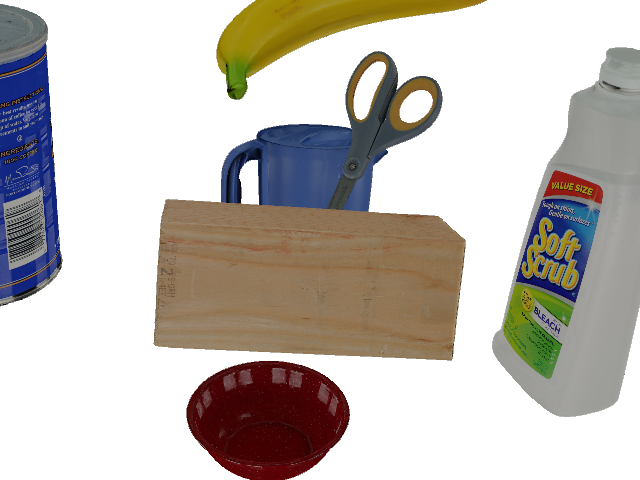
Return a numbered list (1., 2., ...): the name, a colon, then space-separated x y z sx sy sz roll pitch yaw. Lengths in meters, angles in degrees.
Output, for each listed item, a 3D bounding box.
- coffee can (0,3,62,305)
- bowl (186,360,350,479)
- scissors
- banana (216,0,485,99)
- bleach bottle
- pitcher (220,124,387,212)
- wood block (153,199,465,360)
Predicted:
1. coffee can: -0.195 -0.047 0.576 0.103 0.140 0.103 2 27 -1
2. bowl: -0.052 0.190 1.067 0.162 0.055 0.162 1 31 -1
3. scissors: 0.049 -0.069 0.936 0.096 0.202 0.016 7 -10 20
4. banana: 0.012 -0.133 0.634 0.197 0.070 0.037 -28 -30 -25
5. bleach bottle: 0.177 -0.008 0.713 0.068 0.251 0.103 -9 33 -20
6. pitcher: -0.019 -0.005 1.199 0.149 0.243 0.144 10 18 22
7. wood block: -0.012 0.027 0.763 0.206 0.090 0.091 3 11 -7
